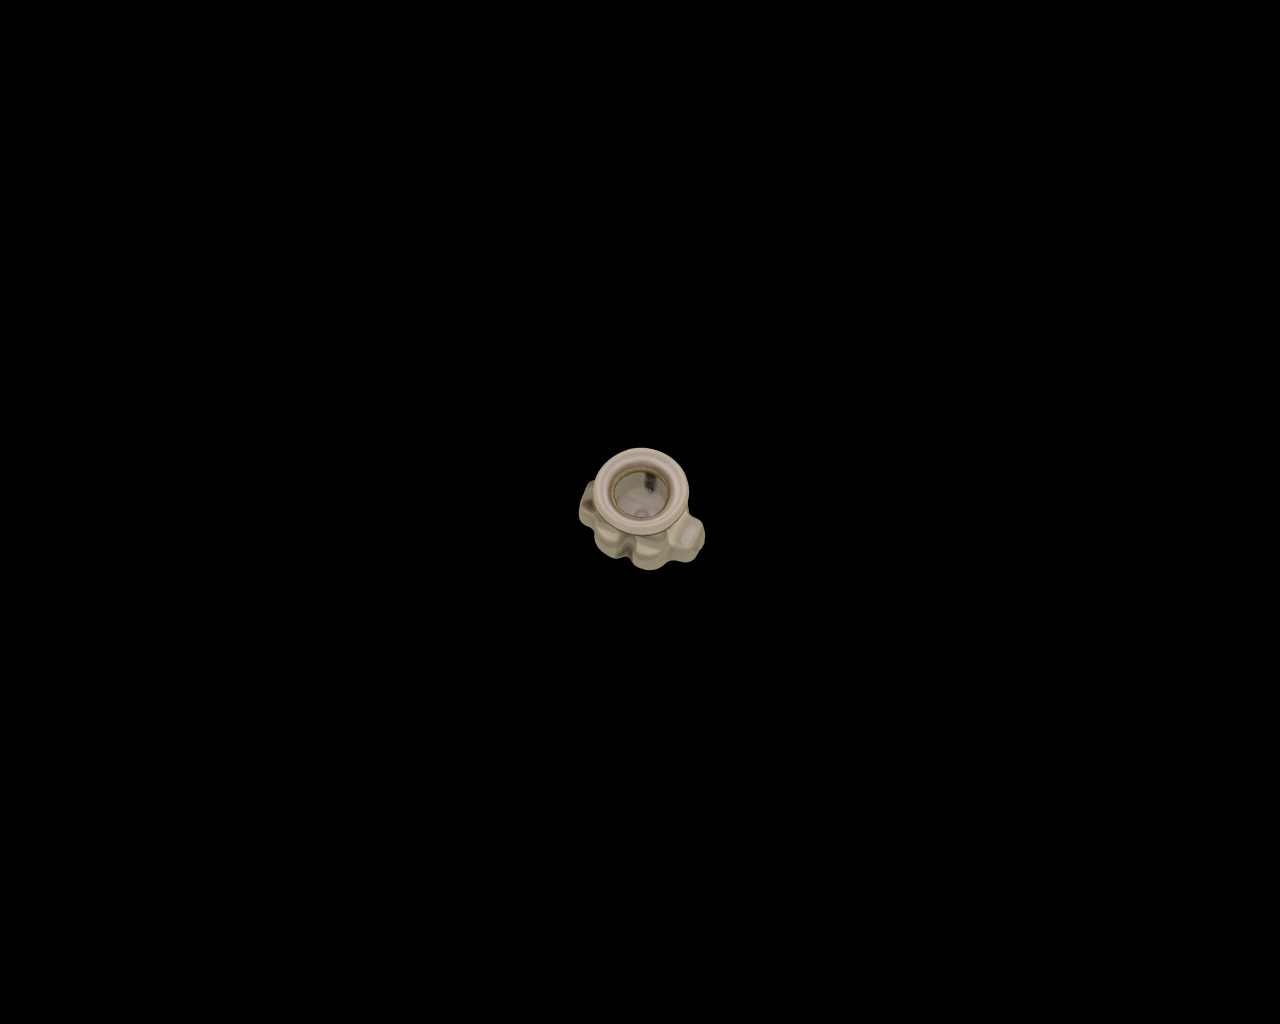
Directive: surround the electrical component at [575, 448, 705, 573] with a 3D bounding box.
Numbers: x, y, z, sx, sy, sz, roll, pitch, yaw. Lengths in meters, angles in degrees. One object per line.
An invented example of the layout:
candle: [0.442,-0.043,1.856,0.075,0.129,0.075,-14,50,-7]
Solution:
electrical component: [0.001,-0.003,0.650,0.078,0.058,0.057,22,-24,10]
